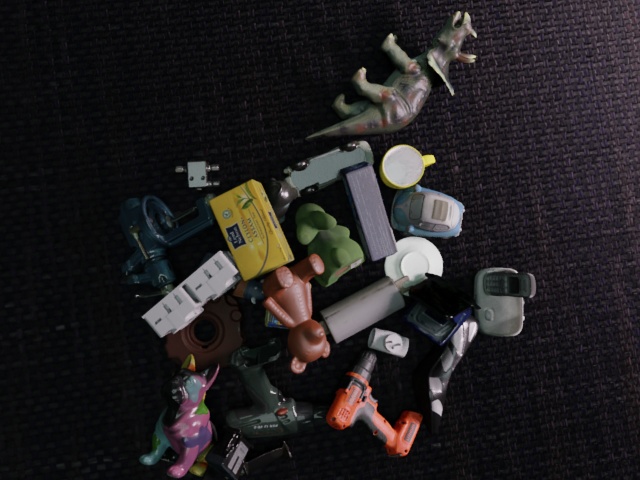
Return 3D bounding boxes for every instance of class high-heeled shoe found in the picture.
[{"bbox_3d":[0.279,0.279,1.145,0.145,0.086,0.248,-3,88,-13],"label":"high-heeled shoe"}]

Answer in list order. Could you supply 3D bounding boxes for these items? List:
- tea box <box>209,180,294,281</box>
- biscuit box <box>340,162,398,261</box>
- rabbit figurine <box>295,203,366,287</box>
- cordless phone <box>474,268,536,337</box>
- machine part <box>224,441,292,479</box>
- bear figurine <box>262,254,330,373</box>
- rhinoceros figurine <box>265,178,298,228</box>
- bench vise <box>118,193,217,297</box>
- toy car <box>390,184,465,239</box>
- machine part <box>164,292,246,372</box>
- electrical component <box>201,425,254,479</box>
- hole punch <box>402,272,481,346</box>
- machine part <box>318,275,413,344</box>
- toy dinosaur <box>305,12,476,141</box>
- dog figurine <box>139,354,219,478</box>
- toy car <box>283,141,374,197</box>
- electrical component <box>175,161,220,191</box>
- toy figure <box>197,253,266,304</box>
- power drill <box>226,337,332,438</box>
[{"bbox_3d":[-0.128,-0.018,1.024,0.098,0.068,0.169,-27,87,8],"label":"tea box"},{"bbox_3d":[0.102,-0.061,1.130,0.063,0.059,0.202,-20,106,-6],"label":"biscuit box"},{"bbox_3d":[-0.002,-0.003,1.113,0.121,0.159,0.170,-36,75,4],"label":"rabbit figurine"},{"bbox_3d":[0.395,0.130,1.109,0.089,0.184,0.146,1,86,-9],"label":"cordless phone"},{"bbox_3d":[-0.128,0.456,1.104,0.139,0.084,0.039,-19,66,-14],"label":"machine part"},{"bbox_3d":[-0.034,0.145,1.038,0.120,0.132,0.196,-17,77,-38],"label":"bear figurine"},{"bbox_3d":[-0.105,-0.034,1.110,0.073,0.112,0.190,22,105,-8],"label":"rhinoceros figurine"},{"bbox_3d":[-0.300,-0.009,1.079,0.241,0.128,0.224,-28,69,12],"label":"bench vise"},{"bbox_3d":[0.236,-0.056,1.148,0.162,0.103,0.109,12,86,-2],"label":"toy car"},{"bbox_3d":[-0.239,0.189,1.115,0.179,0.056,0.179,0,88,-4],"label":"machine part"},{"bbox_3d":[-0.184,0.427,1.032,0.048,0.074,0.119,4,44,30],"label":"electrical component"},{"bbox_3d":[0.244,0.144,1.115,0.116,0.142,0.092,-22,132,-40],"label":"hole punch"},{"bbox_3d":[0.089,0.147,1.135,0.243,0.079,0.079,-28,89,-7],"label":"machine part"},{"bbox_3d":[0.164,-0.311,1.155,0.192,0.131,0.405,40,90,-1],"label":"toy dinosaur"},{"bbox_3d":[-0.247,0.341,1.053,0.109,0.191,0.219,11,79,34],"label":"dog figurine"},{"bbox_3d":[0.019,-0.154,1.158,0.202,0.056,0.073,-22,95,-5],"label":"toy car"},{"bbox_3d":[-0.262,-0.137,1.149,0.094,0.021,0.063,-2,87,-6],"label":"electrical component"},{"bbox_3d":[-0.180,0.081,1.126,0.154,0.058,0.064,31,90,-8],"label":"toy figure"},{"bbox_3d":[-0.089,0.305,1.092,0.232,0.086,0.207,-13,115,0],"label":"power drill"}]
